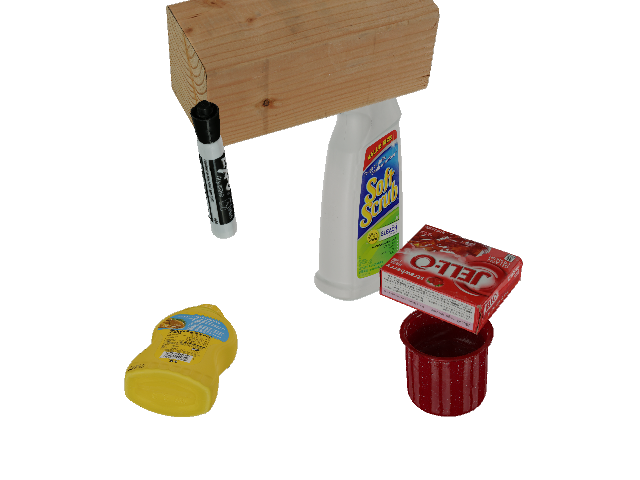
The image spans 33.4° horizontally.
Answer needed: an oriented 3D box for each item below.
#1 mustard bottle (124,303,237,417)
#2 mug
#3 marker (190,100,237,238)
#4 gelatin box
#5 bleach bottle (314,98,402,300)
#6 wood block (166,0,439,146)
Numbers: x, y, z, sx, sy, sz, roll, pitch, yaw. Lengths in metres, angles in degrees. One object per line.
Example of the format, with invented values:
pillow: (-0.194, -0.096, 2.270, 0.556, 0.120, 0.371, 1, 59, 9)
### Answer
mustard bottle: (-0.144, 0.122, 1.191, 0.096, 0.058, 0.191, 8, 25, 7)
mug: (0.135, 0.118, 1.088, 0.093, 0.081, 0.117, 20, 40, 33)
marker: (-0.073, -0.048, 0.737, 0.020, 0.020, 0.121, 0, -42, 4)
gelatin box: (0.102, 0.028, 0.833, 0.089, 0.030, 0.073, 21, 41, 28)
bleach bottle: (0.042, -0.068, 1.143, 0.102, 0.251, 0.068, -21, 30, -37)
wood block: (-0.015, -0.160, 0.896, 0.205, 0.090, 0.091, -18, -37, -18)
